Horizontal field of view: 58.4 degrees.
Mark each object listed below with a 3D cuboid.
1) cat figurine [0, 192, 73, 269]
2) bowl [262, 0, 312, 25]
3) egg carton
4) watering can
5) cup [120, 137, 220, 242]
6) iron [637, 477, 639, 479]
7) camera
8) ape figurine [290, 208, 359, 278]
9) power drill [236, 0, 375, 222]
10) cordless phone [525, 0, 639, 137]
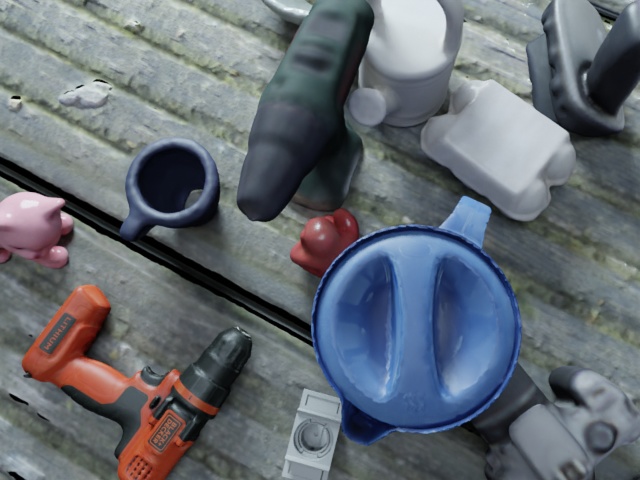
[{"bbox_3d":[-0.312,-0.014,0.584,0.127,0.118,0.067,3,77,5],"label":"cat figurine"},{"bbox_3d":[0.001,-0.306,0.652,0.167,0.075,0.167,-1,77,4],"label":"bowl"},{"bbox_3d":[0.184,-0.094,0.595,0.150,0.069,0.107,38,82,11],"label":"egg carton"},{"bbox_3d":[0.086,-0.188,0.558,0.101,0.194,0.173,6,78,5],"label":"watering can"},{"bbox_3d":[-0.148,-0.037,0.590,0.091,0.095,0.118,38,82,11],"label":"cup"},{"bbox_3d":[0.280,0.297,0.464,0.258,0.141,0.118,-38,77,-5],"label":"iron"},{"bbox_3d":[0.194,0.154,0.522,0.143,0.101,0.136,-36,77,-5],"label":"camera"},{"bbox_3d":[0.005,0.002,0.573,0.078,0.092,0.076,-20,77,-1],"label":"ape figurine"},{"bbox_3d":[-0.007,-0.101,0.537,0.075,0.208,0.230,16,79,8],"label":"power drill"},{"bbox_3d":[0.272,-0.192,0.552,0.094,0.185,0.147,-8,77,2],"label":"cordless phone"}]
